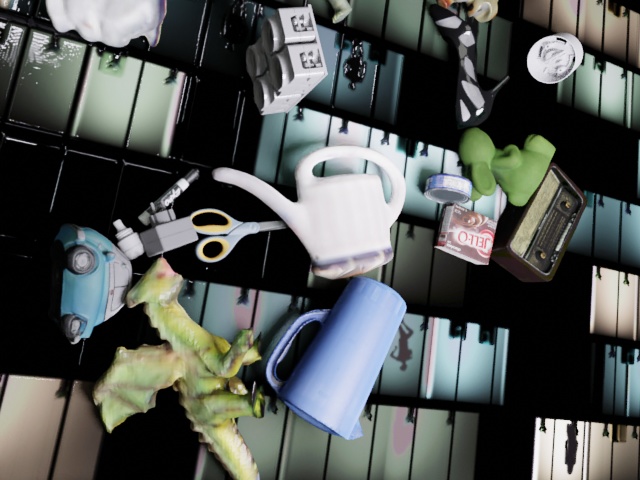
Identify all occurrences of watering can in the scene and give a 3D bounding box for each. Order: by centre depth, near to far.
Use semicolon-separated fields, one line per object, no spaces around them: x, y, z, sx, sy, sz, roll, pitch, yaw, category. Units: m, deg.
0.003;-0.043;0.859;0.349;0.103;0.225;-10;88;-26;watering can

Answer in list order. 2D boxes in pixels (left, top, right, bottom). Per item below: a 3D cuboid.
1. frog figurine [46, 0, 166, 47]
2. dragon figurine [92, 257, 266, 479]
-0.318;-0.360;0.768;0.160;0.123;0.136;-8;107;-34;frog figurine
-0.205;0.229;0.763;0.243;0.123;0.408;0;98;-4;dragon figurine
